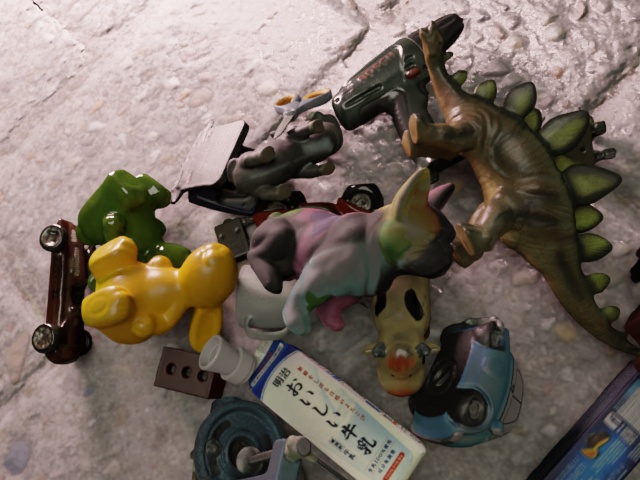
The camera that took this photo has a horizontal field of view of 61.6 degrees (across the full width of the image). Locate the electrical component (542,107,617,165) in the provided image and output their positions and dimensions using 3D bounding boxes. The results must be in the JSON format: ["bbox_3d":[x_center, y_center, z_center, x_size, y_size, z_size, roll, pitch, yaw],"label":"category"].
[{"bbox_3d":[0.331,-0.132,0.715,0.102,0.045,0.078,-17,100,7],"label":"electrical component"}]

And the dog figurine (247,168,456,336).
[{"bbox_3d":[0.040,-0.006,0.589,0.219,0.108,0.192,-45,59,18],"label":"dog figurine"}]

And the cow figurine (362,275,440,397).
[{"bbox_3d":[0.099,0.087,0.644,0.086,0.127,0.195,-1,72,12],"label":"cow figurine"}]

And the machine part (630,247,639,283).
[{"bbox_3d":[0.425,-0.011,0.650,0.139,0.084,0.039,-44,56,-15],"label":"machine part"}]

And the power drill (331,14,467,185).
[{"bbox_3d":[0.148,-0.193,0.745,0.232,0.086,0.207,-30,76,-1],"label":"power drill"}]

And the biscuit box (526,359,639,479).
[{"bbox_3d":[0.320,0.223,0.600,0.202,0.062,0.059,-45,73,-4],"label":"biscuit box"}]

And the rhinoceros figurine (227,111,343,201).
[{"bbox_3d":[-0.035,-0.113,0.718,0.190,0.112,0.073,-37,112,-33],"label":"rhinoceros figurine"}]

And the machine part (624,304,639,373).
[{"bbox_3d":[0.444,0.117,0.562,0.201,0.087,0.201,-32,74,-29],"label":"machine part"}]

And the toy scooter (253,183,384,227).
[{"bbox_3d":[-0.001,-0.002,0.715,0.184,0.075,0.135,-3,95,18],"label":"toy scooter"}]

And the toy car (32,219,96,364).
[{"bbox_3d":[-0.348,0.069,0.745,0.053,0.089,0.202,-7,72,10],"label":"toy car"}]

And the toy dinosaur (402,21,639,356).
[{"bbox_3d":[0.242,-0.046,0.632,0.199,0.105,0.471,-26,93,0],"label":"toy dinosaur"}]

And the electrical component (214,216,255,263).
[{"bbox_3d":[-0.123,0.000,0.762,0.094,0.021,0.063,-23,71,3],"label":"electrical component"}]

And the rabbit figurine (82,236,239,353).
[{"bbox_3d":[-0.175,0.068,0.656,0.173,0.162,0.122,-23,37,3],"label":"rabbit figurine"}]

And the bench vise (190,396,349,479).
[{"bbox_3d":[-0.088,0.269,0.586,0.129,0.240,0.224,33,47,-20],"label":"bench vise"}]

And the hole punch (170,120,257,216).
[{"bbox_3d":[-0.133,-0.098,0.766,0.116,0.092,0.142,2,66,39],"label":"hole punch"}]

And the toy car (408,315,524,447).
[{"bbox_3d":[0.181,0.173,0.625,0.103,0.109,0.161,36,65,-13],"label":"toy car"}]

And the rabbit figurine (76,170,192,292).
[{"bbox_3d":[-0.249,0.010,0.735,0.159,0.121,0.170,-44,87,-1],"label":"rabbit figurine"}]

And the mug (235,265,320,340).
[{"bbox_3d":[-0.050,0.081,0.687,0.107,0.080,0.110,0,34,3],"label":"mug"}]
